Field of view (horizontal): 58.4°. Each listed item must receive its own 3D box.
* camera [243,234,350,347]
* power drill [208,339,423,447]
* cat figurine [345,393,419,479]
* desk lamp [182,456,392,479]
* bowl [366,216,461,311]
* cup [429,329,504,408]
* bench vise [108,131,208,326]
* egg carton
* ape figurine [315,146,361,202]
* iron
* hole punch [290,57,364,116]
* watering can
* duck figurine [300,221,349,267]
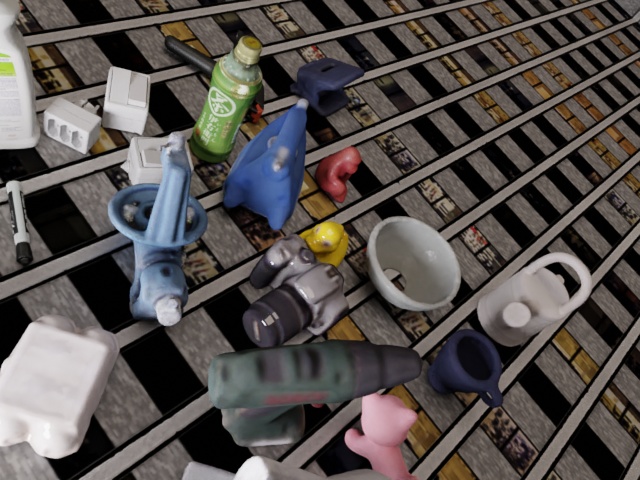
[{"bbox_3d":[-0.044,0.075,0.788,0.137,0.100,0.143,-31,76,-39],"label":"camera"},{"bbox_3d":[-0.024,0.173,0.660,0.230,0.208,0.075,4,57,-26],"label":"power drill"},{"bbox_3d":[0.087,0.254,0.724,0.067,0.117,0.127,-6,61,-31],"label":"cat figurine"},{"bbox_3d":[-0.034,0.284,0.576,0.203,0.213,0.118,23,51,-13],"label":"desk lamp"},{"bbox_3d":[0.138,0.048,0.921,0.168,0.074,0.167,14,53,-19],"label":"bowl"},{"bbox_3d":[0.212,0.201,0.843,0.092,0.095,0.117,-17,68,-35],"label":"cup"},{"bbox_3d":[-0.177,-0.012,0.697,0.122,0.219,0.207,-18,68,-36],"label":"bench vise"},{"bbox_3d":[-0.290,0.155,0.622,0.107,0.069,0.150,21,51,-14],"label":"egg carton"},{"bbox_3d":[0.038,-0.121,0.972,0.076,0.092,0.078,45,49,6],"label":"ape figurine"},{"bbox_3d":[-0.059,-0.148,0.906,0.119,0.141,0.258,25,50,-11],"label":"iron"},{"bbox_3d":[0.013,-0.305,1.085,0.101,0.091,0.109,45,49,6],"label":"hole punch"},{"bbox_3d":[0.349,0.095,0.923,0.101,0.193,0.173,37,49,0],"label":"watering can"},{"bbox_3d":[0.008,0.003,0.875,0.105,0.086,0.077,-21,70,-37],"label":"duck figurine"}]
